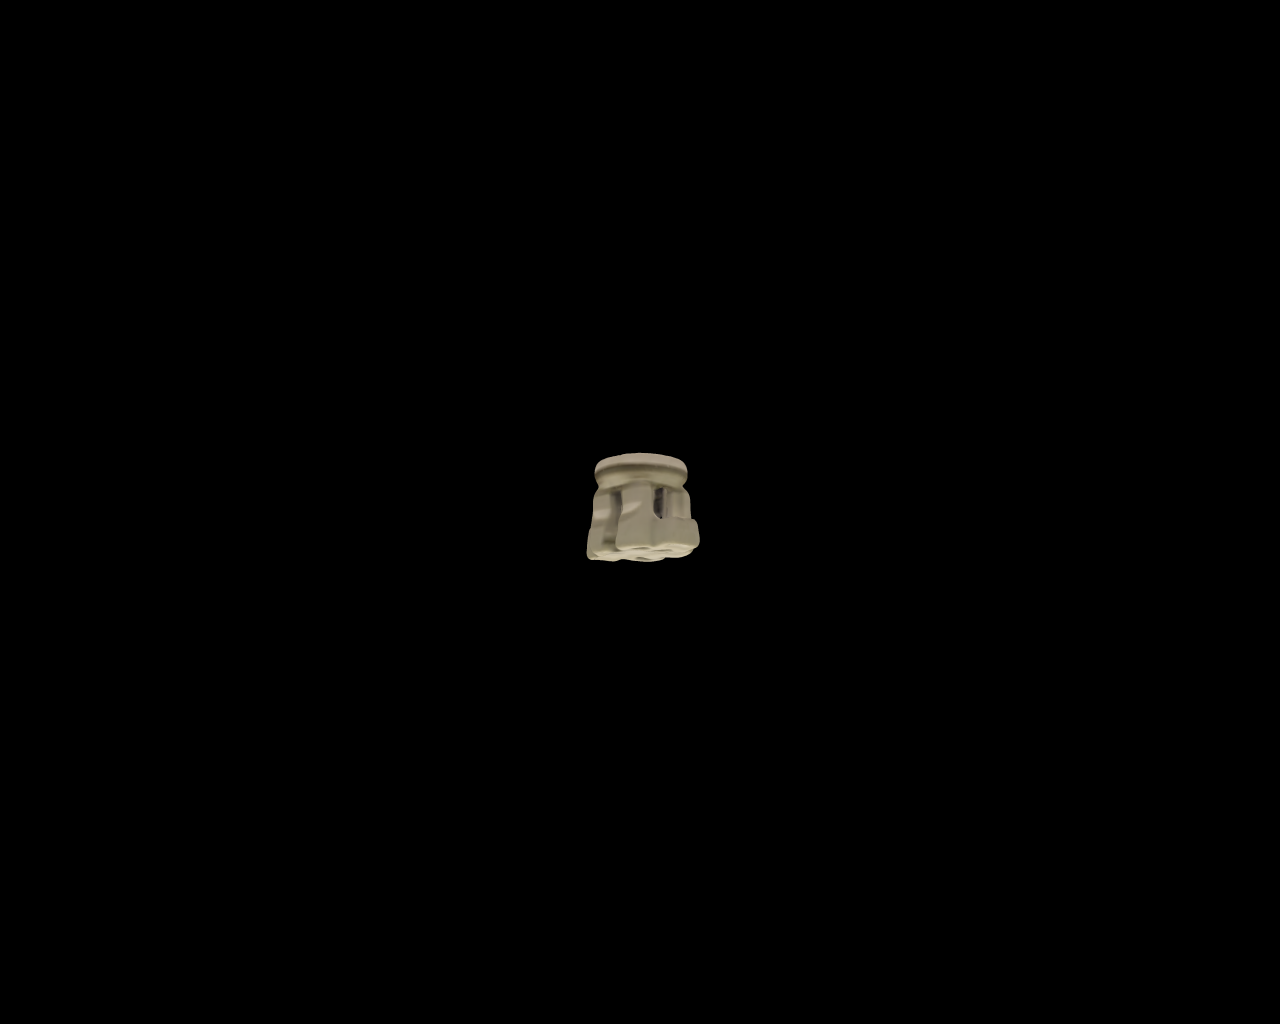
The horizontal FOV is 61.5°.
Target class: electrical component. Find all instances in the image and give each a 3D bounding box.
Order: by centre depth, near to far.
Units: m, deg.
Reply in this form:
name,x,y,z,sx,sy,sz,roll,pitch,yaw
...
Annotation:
name,x,y,z,sx,sy,sz,roll,pitch,yaw
electrical component,0.001,-0.003,0.650,0.058,0.057,0.078,10,-14,-42
